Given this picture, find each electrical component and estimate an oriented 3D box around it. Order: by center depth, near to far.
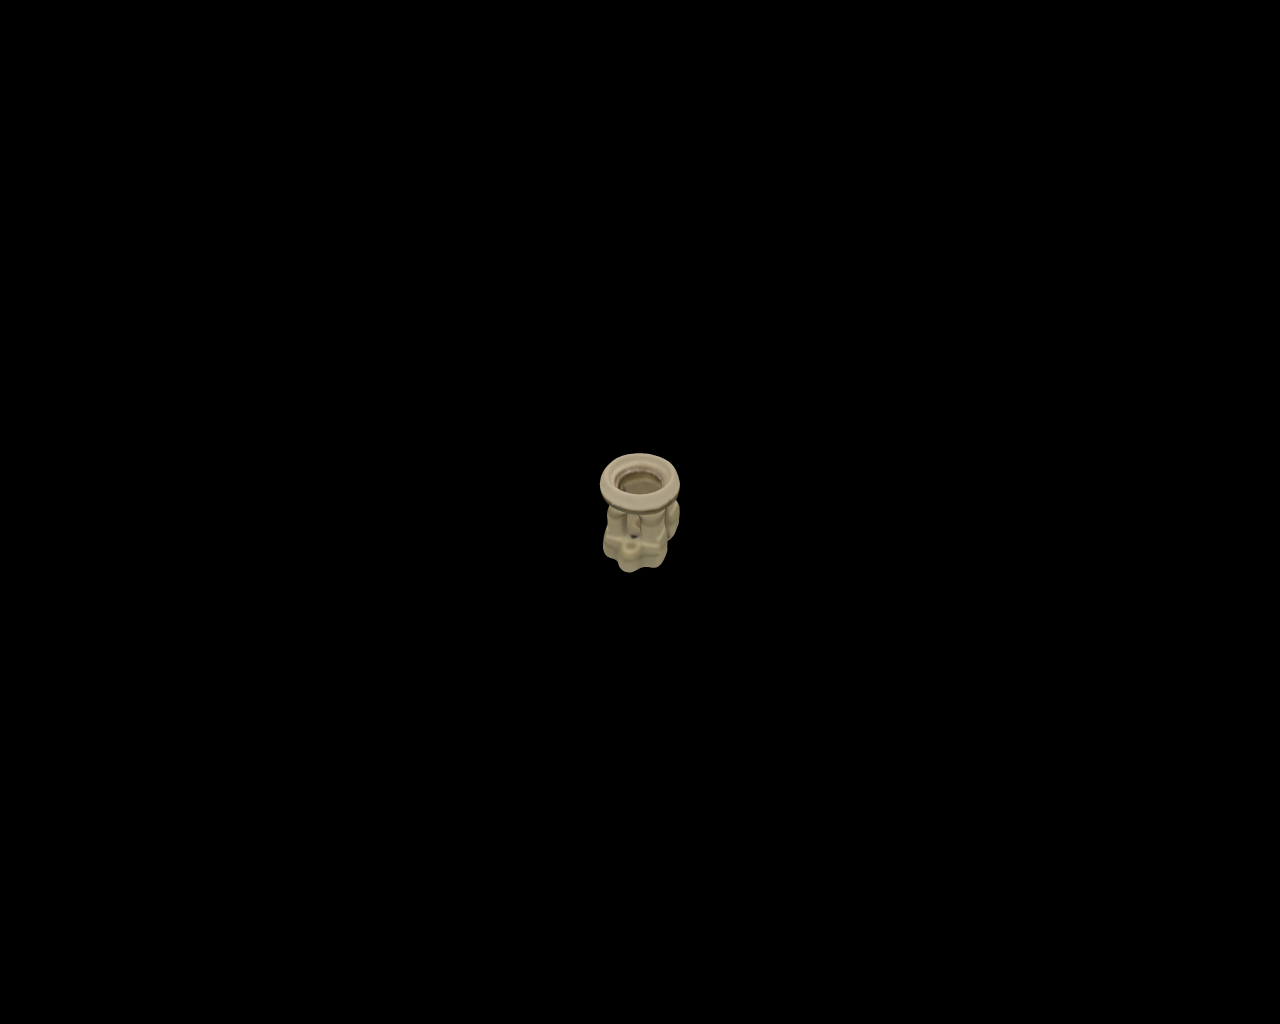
[{"bbox_3d":[0.001,-0.003,0.650,0.048,0.055,0.066,11,43,12],"label":"electrical component"}]
